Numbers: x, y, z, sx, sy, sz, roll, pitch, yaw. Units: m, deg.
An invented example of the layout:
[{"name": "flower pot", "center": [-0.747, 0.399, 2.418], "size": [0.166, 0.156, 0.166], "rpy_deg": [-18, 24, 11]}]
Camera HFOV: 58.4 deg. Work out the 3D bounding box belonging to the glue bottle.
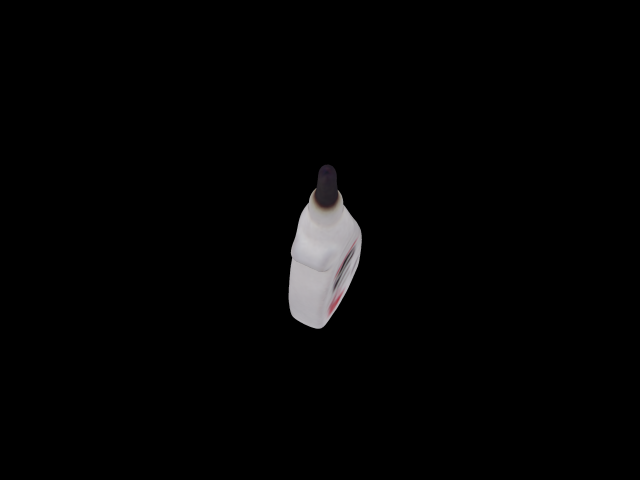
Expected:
[{"name": "glue bottle", "center": [0.004, 0.001, 0.400], "size": [0.037, 0.173, 0.078], "rpy_deg": [21, 65, 11]}]
